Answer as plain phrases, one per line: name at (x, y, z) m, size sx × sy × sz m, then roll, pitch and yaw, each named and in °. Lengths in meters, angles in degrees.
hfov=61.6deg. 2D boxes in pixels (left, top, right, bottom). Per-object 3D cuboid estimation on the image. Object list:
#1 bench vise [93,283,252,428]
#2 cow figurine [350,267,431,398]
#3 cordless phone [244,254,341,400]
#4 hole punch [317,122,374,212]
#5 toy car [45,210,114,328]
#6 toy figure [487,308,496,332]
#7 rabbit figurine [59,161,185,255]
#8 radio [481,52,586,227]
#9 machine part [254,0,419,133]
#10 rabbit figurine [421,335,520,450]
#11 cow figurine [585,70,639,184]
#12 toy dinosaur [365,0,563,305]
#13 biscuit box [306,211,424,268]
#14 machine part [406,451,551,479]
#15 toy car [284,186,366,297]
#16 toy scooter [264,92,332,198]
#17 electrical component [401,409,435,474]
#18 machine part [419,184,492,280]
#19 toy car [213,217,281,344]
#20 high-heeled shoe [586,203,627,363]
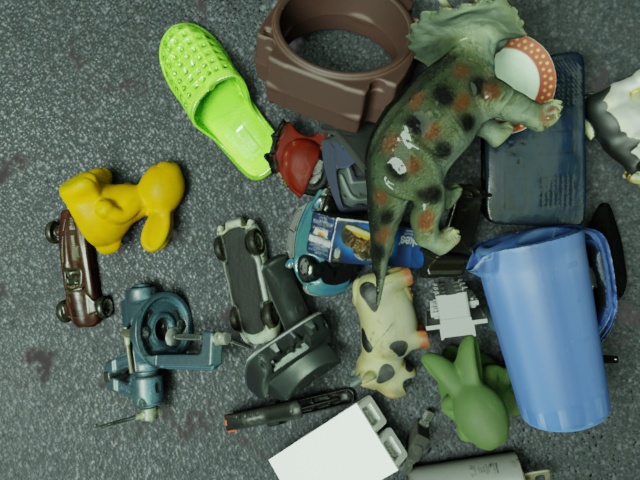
bench vise at (-0.237, 0.176, 0.836) m, size 0.241 × 0.128 × 0.223 m, roll -6°, pitch 75°, yaw 29°
cow figurine at (0.095, 0.143, 0.802) m, size 0.127 × 0.085 × 0.194 m, roll -13°, pitch 95°, yaw 5°
cordless phone at (-0.062, 0.125, 0.787) m, size 0.146 × 0.089 × 0.184 m, roll -28°, pitch 101°, yaw -32°
hole punch at (0.065, -0.104, 0.746) m, size 0.116 × 0.142 × 0.092 m, roll 62°, pitch 145°, yaw 33°
toy car at (-0.407, 0.049, 0.900) m, size 0.089 × 0.053 × 0.202 m, roll -4°, pitch 96°, yaw 14°
toy figure at (0.288, 0.061, 0.773) m, size 0.064 × 0.058 × 0.154 m, roll 14°, pitch 97°, yaw -22°
rabbit figurine at (-0.289, -0.056, 0.840) m, size 0.173 × 0.122 × 0.162 m, roll -26°, pitch 93°, yaw -7°
radio at (0.291, -0.132, 0.745) m, size 0.131 × 0.073 × 0.229 m, roll -2°, pitch 94°, yaw 11°
machine part at (0.029, -0.257, 0.723) m, size 0.201 × 0.087 × 0.201 m, roll 23°, pitch 63°, yaw 7°
rabbit figurine at (0.220, 0.209, 0.740) m, size 0.121 × 0.170 × 0.159 m, roll -28°, pitch 91°, yaw 11°
cow figurine at (0.420, -0.132, 0.722) m, size 0.098 × 0.068 × 0.167 m, roll -23°, pitch 88°, yaw 17°
toy dinosaur at (0.128, -0.121, 0.630) m, size 0.192 × 0.131 × 0.404 m, roll 35°, pitch 93°, yaw -14°
biscuit box at (0.084, 0.002, 0.743) m, size 0.202 × 0.063 × 0.059 m, roll 5°, pitch 98°, yaw -32°
machine part at (0.219, 0.367, 0.803) m, size 0.243 × 0.079 × 0.079 m, roll -14°, pitch 93°, yaw 12°
toy car at (-0.002, -0.002, 0.794) m, size 0.103 × 0.109 × 0.161 m, roll 16°, pitch 101°, yaw 44°
toy scooter at (-0.030, -0.161, 0.789) m, size 0.135 × 0.075 × 0.183 m, roll 21°, pitch 93°, yaw -7°
electrical component at (0.149, 0.304, 0.817) m, size 0.021 × 0.063 × 0.094 m, roll 26°, pitch 98°, yaw 7°
machine part at (0.185, -0.009, 0.738) m, size 0.084 × 0.039 × 0.138 m, roll 8°, pitch 108°, yaw -27°
toy car at (-0.113, 0.064, 0.846) m, size 0.074 × 0.056 × 0.201 m, roll -11°, pitch 92°, yaw 18°
high-heeled shoe at (0.351, 0.074, 0.771) m, size 0.145 × 0.086 × 0.248 m, roll -3°, pitch 76°, yaw 41°
